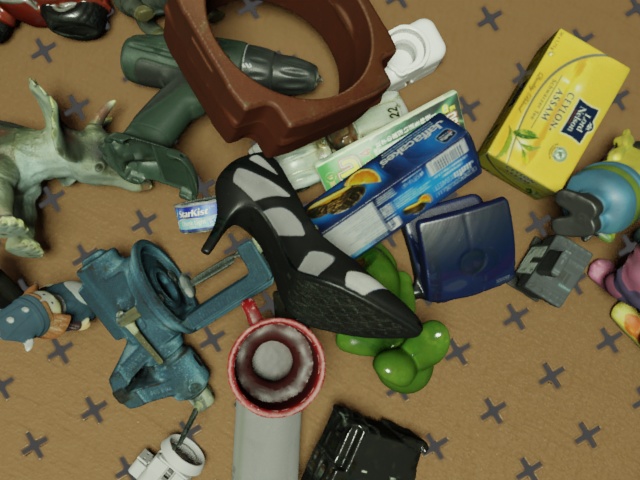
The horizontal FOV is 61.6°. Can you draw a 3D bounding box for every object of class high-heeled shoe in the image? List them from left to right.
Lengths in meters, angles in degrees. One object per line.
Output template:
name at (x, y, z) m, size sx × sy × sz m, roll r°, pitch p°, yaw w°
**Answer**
high-heeled shoe at (-0.001, -0.002, 0.535) m, size 0.249 × 0.086 × 0.145 m, roll 24°, pitch 53°, yaw 8°

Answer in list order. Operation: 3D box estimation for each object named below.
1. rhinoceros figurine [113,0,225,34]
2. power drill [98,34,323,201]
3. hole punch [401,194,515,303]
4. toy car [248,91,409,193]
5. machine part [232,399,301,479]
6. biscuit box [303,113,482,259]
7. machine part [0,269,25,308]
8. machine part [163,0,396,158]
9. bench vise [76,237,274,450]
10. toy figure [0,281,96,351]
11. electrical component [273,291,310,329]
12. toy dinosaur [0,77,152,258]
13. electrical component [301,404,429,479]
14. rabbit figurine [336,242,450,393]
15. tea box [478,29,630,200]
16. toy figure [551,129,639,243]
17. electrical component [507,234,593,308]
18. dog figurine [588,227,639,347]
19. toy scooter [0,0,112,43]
rhinoceros figurine at (-0.158, -0.320, 0.643) m, size 0.190 × 0.073 × 0.112 m, roll -30°, pitch 78°, yaw 1°
power drill at (-0.132, -0.149, 0.599) m, size 0.232 × 0.086 × 0.207 m, roll 15°, pitch 65°, yaw 6°
hole punch at (0.163, 0.010, 0.620) m, size 0.142 × 0.092 × 0.115 m, roll -17°, pitch 92°, yaw -5°
toy car at (0.012, -0.113, 0.638) m, size 0.202 × 0.056 × 0.073 m, roll -22°, pitch 89°, yaw -1°
machine part at (-0.062, 0.242, 0.614) m, size 0.079 × 0.079 × 0.243 m, roll 4°, pitch 89°, yaw 0°
biscuit box at (0.075, -0.053, 0.593) m, size 0.203 × 0.063 × 0.059 m, roll -34°, pitch 129°, yaw 3°
machine part at (-0.358, 0.063, 0.602) m, size 0.084 × 0.138 × 0.039 m, roll 1°, pitch 52°, yaw 3°
machine part at (-0.040, -0.200, 0.551) m, size 0.201 × 0.087 × 0.201 m, roll -30°, pitch 87°, yaw -26°
bench vise at (-0.144, 0.078, 0.603) m, size 0.241 × 0.129 × 0.223 m, roll -32°, pitch 91°, yaw 3°
toy figure at (-0.292, 0.075, 0.582) m, size 0.064 × 0.154 × 0.057 m, roll 15°, pitch 91°, yaw 2°
electrical component at (-0.033, 0.086, 0.622) m, size 0.021 × 0.063 × 0.093 m, roll -11°, pitch 108°, yaw -25°
toy dinosaur at (-0.404, -0.072, 0.613) m, size 0.405 × 0.131 × 0.192 m, roll -6°, pitch 71°, yaw 7°
electrical component at (0.045, 0.267, 0.604) m, size 0.115 × 0.058 × 0.134 m, roll 24°, pitch 87°, yaw -24°
rabbit figurine at (0.081, 0.099, 0.597) m, size 0.121 × 0.159 × 0.170 m, roll -36°, pitch 104°, yaw -11°
tea box at (0.269, -0.144, 0.634) m, size 0.098 × 0.068 × 0.169 m, roll 29°, pitch 87°, yaw 1°
toy figure at (0.333, -0.053, 0.598) m, size 0.180 × 0.082 × 0.089 m, roll -28°, pitch 61°, yaw -33°
electrical component at (0.263, 0.033, 0.602) m, size 0.048 × 0.119 × 0.075 m, roll 32°, pitch 86°, yaw 1°
dog figurine at (0.387, 0.052, 0.553) m, size 0.108 × 0.219 × 0.191 m, roll -32°, pitch 88°, yaw 2°
toy scooter at (-0.339, -0.308, 0.638) m, size 0.184 × 0.075 × 0.135 m, roll -2°, pitch 87°, yaw 5°
